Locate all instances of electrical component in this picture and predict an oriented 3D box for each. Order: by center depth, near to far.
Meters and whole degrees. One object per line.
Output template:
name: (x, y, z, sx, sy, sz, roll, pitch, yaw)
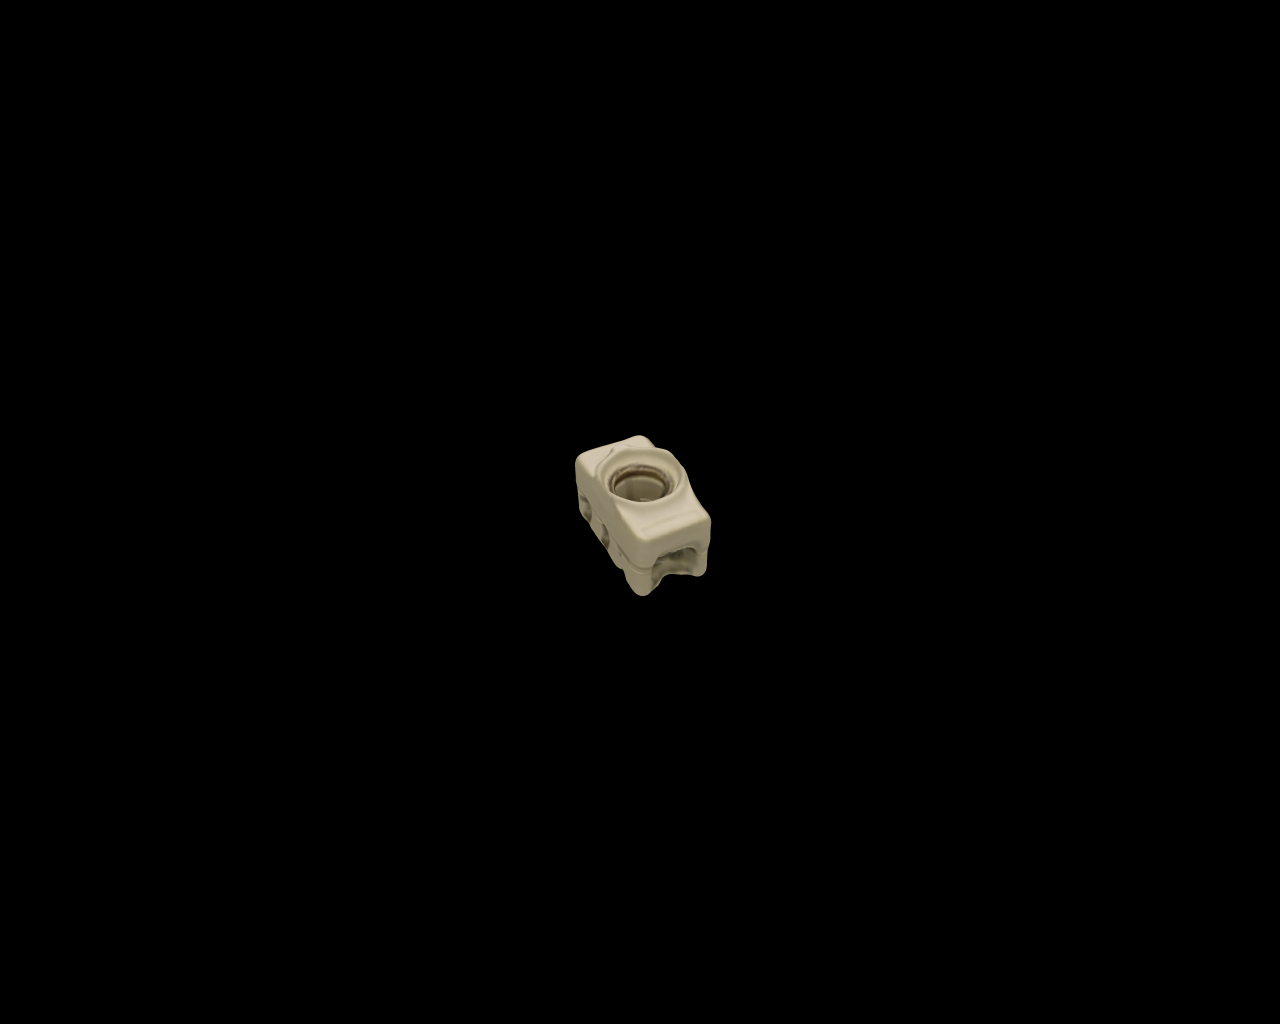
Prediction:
electrical component: (0.001, -0.003, 0.650, 0.050, 0.055, 0.090, -19, 46, -19)
